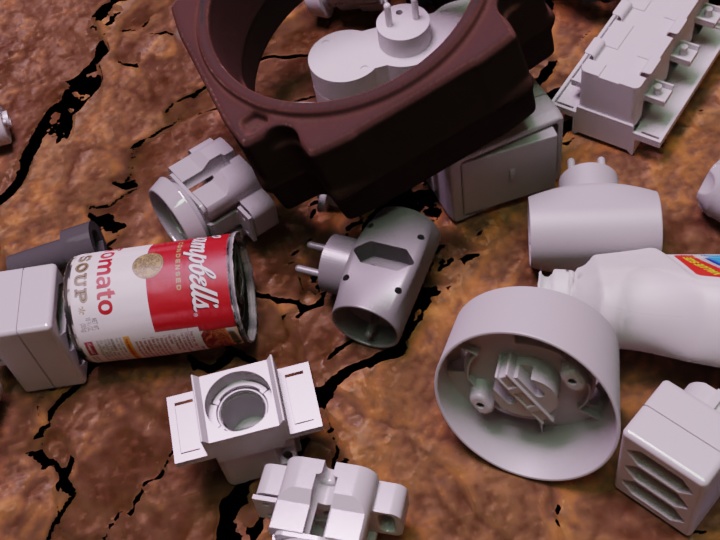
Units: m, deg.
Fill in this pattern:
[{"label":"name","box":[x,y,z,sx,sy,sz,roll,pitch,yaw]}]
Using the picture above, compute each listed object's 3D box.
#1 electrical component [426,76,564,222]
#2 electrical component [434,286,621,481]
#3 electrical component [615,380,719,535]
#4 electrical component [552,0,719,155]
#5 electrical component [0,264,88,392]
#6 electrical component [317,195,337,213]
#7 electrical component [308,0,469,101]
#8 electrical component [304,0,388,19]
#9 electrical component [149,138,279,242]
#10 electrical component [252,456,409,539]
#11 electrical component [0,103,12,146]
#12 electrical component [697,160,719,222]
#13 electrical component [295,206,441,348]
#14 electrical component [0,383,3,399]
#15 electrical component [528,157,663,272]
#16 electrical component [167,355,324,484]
[{"label":"electrical component","box":[0.078,-0.075,0.688,0.096,0.061,0.061,-23,55,-8]},{"label":"electrical component","box":[0.090,0.058,0.572,0.099,0.099,0.064,7,49,14]},{"label":"electrical component","box":[0.175,0.084,0.557,0.047,0.065,0.077,34,66,28]},{"label":"electrical component","box":[0.191,-0.146,0.721,0.079,0.063,0.121,25,62,24]},{"label":"electrical component","box":[-0.211,0.038,0.648,0.077,0.065,0.047,-9,54,2]},{"label":"electrical component","box":[-0.011,-0.067,0.705,0.083,0.047,0.075,3,54,11]},{"label":"electrical component","box":[0.031,-0.159,0.748,0.138,0.073,0.052,-15,54,-2]},{"label":"electrical component","box":[-0.012,-0.216,0.808,0.055,0.066,0.048,-3,89,16]},{"label":"electrical component","box":[-0.099,-0.044,0.696,0.057,0.058,0.078,-34,57,-19]},{"label":"electrical component","box":[-0.019,0.136,0.555,0.078,0.058,0.057,7,53,12]},{"label":"electrical component","box":[-0.286,-0.101,0.776,0.065,0.044,0.044,-16,54,-9]},{"label":"electrical component","box":[0.240,-0.041,0.651,0.062,0.043,0.043,36,67,27]},{"label":"electrical component","box":[0.000,0.000,0.658,0.079,0.043,0.077,13,58,18]},{"label":"electrical component","box":[-0.235,0.091,0.630,0.044,0.044,0.065,-1,50,8]},{"label":"electrical component","box":[0.142,-0.039,0.663,0.077,0.044,0.079,-2,54,7]},{"label":"electrical component","box":[-0.061,0.085,0.593,0.081,0.063,0.042,-14,53,-2]}]
